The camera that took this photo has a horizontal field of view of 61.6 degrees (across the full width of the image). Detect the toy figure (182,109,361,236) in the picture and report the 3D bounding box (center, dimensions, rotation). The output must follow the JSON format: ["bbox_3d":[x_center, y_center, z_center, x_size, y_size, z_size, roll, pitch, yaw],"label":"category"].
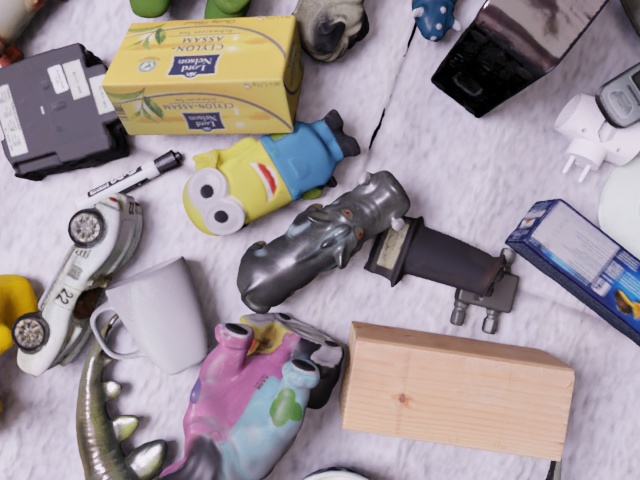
[{"bbox_3d":[-0.051,-0.063,0.544,0.180,0.089,0.082,-30,76,-8],"label":"toy figure"}]

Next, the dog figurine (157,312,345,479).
[{"bbox_3d":[-0.075,0.185,0.500,0.109,0.191,0.219,27,96,16],"label":"dog figurine"}]

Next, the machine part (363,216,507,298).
[{"bbox_3d":[0.118,0.019,0.554,0.139,0.039,0.084,16,83,20],"label":"machine part"}]

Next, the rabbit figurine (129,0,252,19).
[{"bbox_3d":[-0.112,-0.290,0.525,0.170,0.121,0.159,-17,94,-14],"label":"rabbit figurine"}]

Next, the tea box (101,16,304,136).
[{"bbox_3d":[-0.106,-0.157,0.517,0.170,0.068,0.098,0,55,7],"label":"tea box"}]

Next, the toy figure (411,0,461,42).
[{"bbox_3d":[0.127,-0.279,0.550,0.064,0.058,0.154,14,96,6],"label":"toy figure"}]

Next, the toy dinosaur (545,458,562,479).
[{"bbox_3d":[0.225,0.415,0.536,0.192,0.131,0.404,-20,85,0],"label":"toy dinosaur"}]

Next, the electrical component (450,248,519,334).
[{"bbox_3d":[0.174,0.050,0.571,0.063,0.021,0.094,15,91,1],"label":"electrical component"}]

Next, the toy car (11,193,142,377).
[{"bbox_3d":[-0.242,0.043,0.548,0.056,0.073,0.201,30,91,3],"label":"toy car"}]

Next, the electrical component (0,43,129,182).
[{"bbox_3d":[-0.258,-0.131,0.554,0.134,0.058,0.114,-15,93,0],"label":"electrical component"}]

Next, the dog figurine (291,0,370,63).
[{"bbox_3d":[-0.003,-0.295,0.539,0.172,0.121,0.190,46,114,35],"label":"dog figurine"}]

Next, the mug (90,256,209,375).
[{"bbox_3d":[-0.165,0.085,0.542,0.109,0.081,0.107,-29,98,-21],"label":"mug"}]

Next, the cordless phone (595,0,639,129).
[{"bbox_3d":[0.330,-0.203,0.527,0.184,0.089,0.146,-32,91,-3],"label":"cordless phone"}]

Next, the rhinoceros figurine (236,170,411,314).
[{"bbox_3d":[-0.001,-0.002,0.529,0.190,0.112,0.073,-33,88,9],"label":"rhinoceros figurine"}]

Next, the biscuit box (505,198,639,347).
[{"bbox_3d":[0.294,0.041,0.550,0.203,0.063,0.059,38,90,-1],"label":"biscuit box"}]

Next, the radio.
[{"bbox_3d":[0.174,-0.190,0.467,0.073,0.229,0.131,38,95,1],"label":"radio"}]

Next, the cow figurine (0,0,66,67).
[{"bbox_3d":[-0.361,-0.231,0.540,0.127,0.085,0.195,38,93,-6],"label":"cow figurine"}]

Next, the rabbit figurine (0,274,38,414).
[{"bbox_3d":[-0.354,0.132,0.526,0.122,0.162,0.173,2,109,-12],"label":"rabbit figurine"}]

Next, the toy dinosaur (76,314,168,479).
[{"bbox_3d":[-0.191,0.319,0.544,0.199,0.105,0.471,-20,88,-7],"label":"toy dinosaur"}]
